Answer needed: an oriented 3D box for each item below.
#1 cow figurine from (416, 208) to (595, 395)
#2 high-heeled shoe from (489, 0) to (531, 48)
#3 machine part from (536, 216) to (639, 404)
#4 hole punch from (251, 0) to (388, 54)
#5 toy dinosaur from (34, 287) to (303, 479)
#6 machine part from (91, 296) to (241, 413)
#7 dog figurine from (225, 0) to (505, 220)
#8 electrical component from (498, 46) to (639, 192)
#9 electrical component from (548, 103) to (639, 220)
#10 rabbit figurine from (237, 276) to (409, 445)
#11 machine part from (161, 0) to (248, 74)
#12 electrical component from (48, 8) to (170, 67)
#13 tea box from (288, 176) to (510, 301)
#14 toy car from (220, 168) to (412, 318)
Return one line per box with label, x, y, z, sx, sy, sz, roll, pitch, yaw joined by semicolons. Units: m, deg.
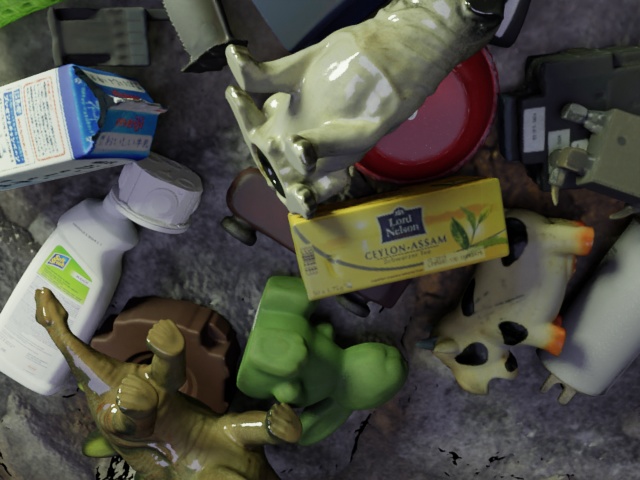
cow figurine;0.173;0.063;0.524;0.127;0.085;0.194;16;107;19
high-heeled shoe;0.184;-0.266;0.390;0.249;0.086;0.145;-37;109;23
machine part;0.291;0.066;0.523;0.079;0.079;0.243;23;114;-4
hole punch;-0.006;-0.219;0.425;0.142;0.092;0.115;-35;102;22
toy dinosaur;-0.108;0.220;0.536;0.471;0.105;0.198;48;135;-14
machine part;-0.178;0.149;0.617;0.179;0.056;0.179;2;113;4
dog figurine;0.039;-0.112;0.412;0.190;0.172;0.121;-30;90;-13
electrical component;0.226;-0.106;0.465;0.134;0.058;0.114;-4;111;8
electrical component;0.234;-0.060;0.432;0.102;0.045;0.078;12;86;-3
rabbit figurine;0.003;0.142;0.562;0.170;0.121;0.159;16;120;-5
machine part;-0.101;-0.204;0.422;0.084;0.039;0.138;-9;103;29
electrical component;-0.166;-0.175;0.464;0.119;0.075;0.047;-7;112;-21
tea box;0.062;-0.007;0.466;0.170;0.098;0.068;-14;100;-5
toy car;-0.001;-0.002;0.535;0.202;0.053;0.089;32;92;-10
